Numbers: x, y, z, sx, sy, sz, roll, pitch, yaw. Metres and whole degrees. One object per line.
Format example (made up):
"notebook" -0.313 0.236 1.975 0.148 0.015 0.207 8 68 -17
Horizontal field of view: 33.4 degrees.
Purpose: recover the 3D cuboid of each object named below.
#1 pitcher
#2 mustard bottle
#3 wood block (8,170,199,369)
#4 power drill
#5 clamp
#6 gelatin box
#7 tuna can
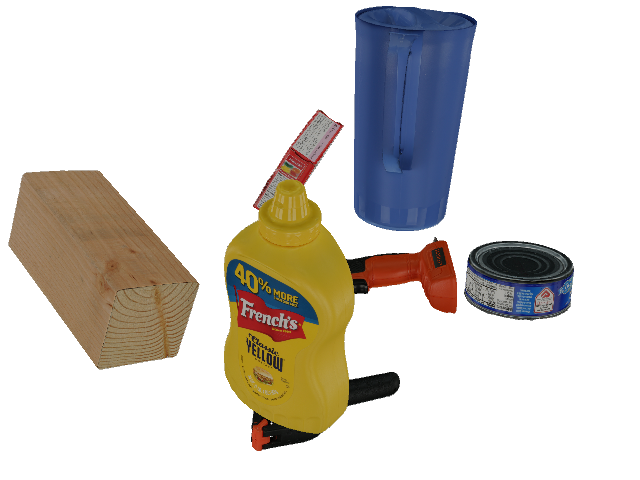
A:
"pitcher" 0.095 -0.135 1.199 0.149 0.243 0.145 -11 26 -30
"mustard bottle" -0.022 0.041 0.731 0.096 0.192 0.058 28 44 28
"wood block" -0.216 0.022 1.041 0.090 0.091 0.206 -5 36 -41
"power drill" 0.061 0.052 1.237 0.187 0.057 0.184 -2 28 1
"clamp" -0.016 0.151 1.083 0.171 0.039 0.120 -23 34 -38
"gelatin box" -0.020 -0.068 0.957 0.030 0.073 0.089 34 35 -2
"tuna can" 0.160 0.031 0.859 0.086 0.034 0.086 1 22 -1
